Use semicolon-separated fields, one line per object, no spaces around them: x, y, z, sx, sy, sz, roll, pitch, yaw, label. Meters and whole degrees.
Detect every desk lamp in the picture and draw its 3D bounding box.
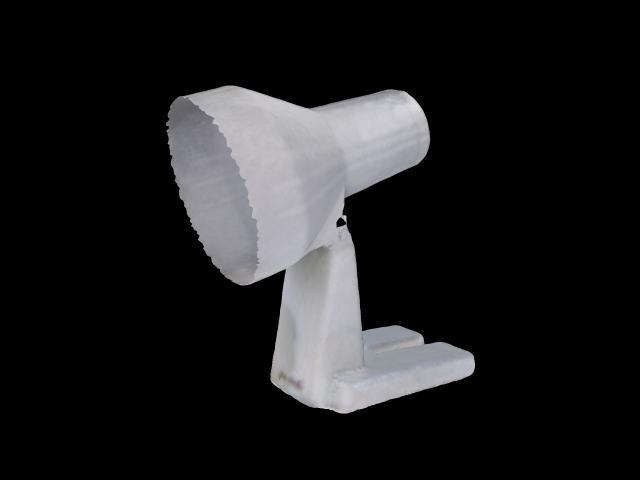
0.004;0.001;0.400;0.204;0.213;0.117;-5;10;-32;desk lamp
